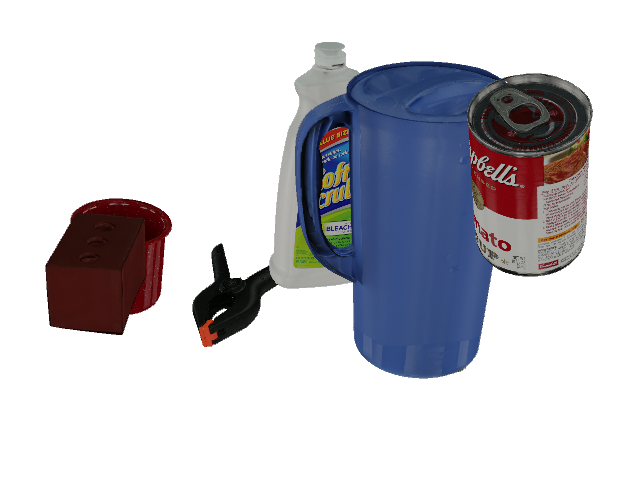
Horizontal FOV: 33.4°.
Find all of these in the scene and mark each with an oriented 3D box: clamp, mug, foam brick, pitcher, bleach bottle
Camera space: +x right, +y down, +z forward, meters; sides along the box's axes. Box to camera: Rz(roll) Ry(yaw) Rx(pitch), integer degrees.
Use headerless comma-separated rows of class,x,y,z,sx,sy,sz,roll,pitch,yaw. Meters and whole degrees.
clamp,-0.090,0.060,1.253,0.120,0.039,0.171,-5,37,18
mug,-0.191,0.023,0.996,0.093,0.081,0.117,10,29,3
foam brick,-0.156,0.022,0.748,0.053,0.051,0.078,5,29,1
pitcher,0.073,-0.013,0.861,0.149,0.243,0.144,18,32,28
bleach bottle,-0.001,-0.076,1.091,0.102,0.251,0.068,-4,27,-11

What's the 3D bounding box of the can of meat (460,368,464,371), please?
can of meat,0.131,0.090,1.205,0.057,0.084,0.102,-15,40,-29

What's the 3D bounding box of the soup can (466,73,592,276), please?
soup can,0.122,-0.037,0.621,0.068,0.068,0.102,0,-43,12
